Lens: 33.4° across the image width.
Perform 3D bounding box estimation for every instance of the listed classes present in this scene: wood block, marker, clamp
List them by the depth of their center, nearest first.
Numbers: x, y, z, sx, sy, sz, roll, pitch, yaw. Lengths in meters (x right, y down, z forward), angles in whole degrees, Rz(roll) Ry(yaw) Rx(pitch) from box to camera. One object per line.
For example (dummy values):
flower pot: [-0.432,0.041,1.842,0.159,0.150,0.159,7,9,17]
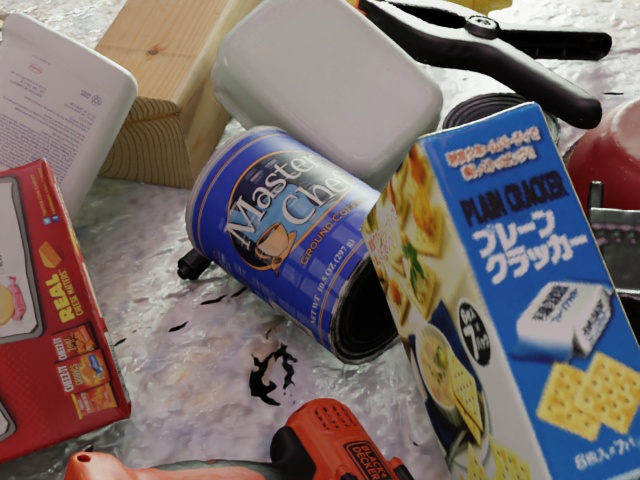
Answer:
marker: [-0.060,-0.012,0.771,0.020,0.020,0.121,26,55,28]
clamp: [0.125,-0.145,0.813,0.210,0.036,0.164,14,31,2]
wood block: [-0.112,-0.147,0.858,0.091,0.090,0.206,9,48,14]

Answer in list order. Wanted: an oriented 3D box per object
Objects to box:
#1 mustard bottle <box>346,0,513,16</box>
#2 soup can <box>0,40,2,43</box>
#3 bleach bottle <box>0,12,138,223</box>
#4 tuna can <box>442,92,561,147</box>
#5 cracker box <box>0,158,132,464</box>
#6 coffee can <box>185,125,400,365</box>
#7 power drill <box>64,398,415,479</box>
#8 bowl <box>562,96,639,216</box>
mustard bottle: [0.068,-0.207,0.912,0.192,0.058,0.096,0,43,8]
soup can: [-0.217,-0.095,0.813,0.068,0.102,0.068,-4,46,4]
bleach bottle: [-0.221,-0.018,0.709,0.102,0.068,0.251,28,81,-5]
tuna can: [0.134,-0.071,0.791,0.086,0.034,0.086,-4,46,4]
cracker box: [-0.238,0.062,0.634,0.213,0.072,0.164,-19,89,-10]
coffee can: [-0.005,0.001,0.694,0.102,0.103,0.140,-37,53,-26]
power drill: [-0.026,0.157,0.536,0.187,0.057,0.185,0,30,-30]
bowl: [0.249,-0.055,0.748,0.162,0.055,0.162,-4,46,4]
